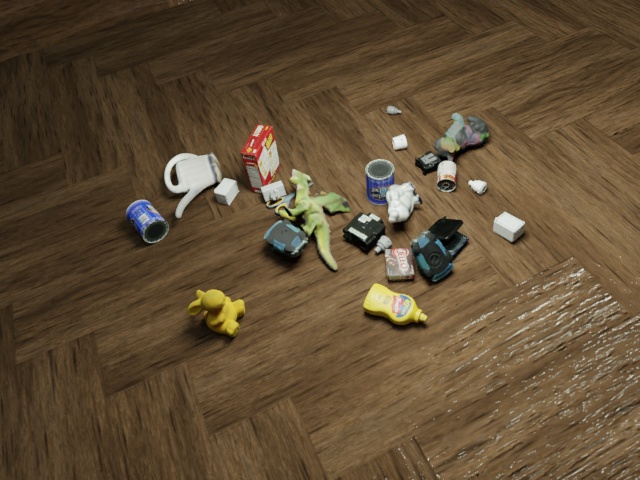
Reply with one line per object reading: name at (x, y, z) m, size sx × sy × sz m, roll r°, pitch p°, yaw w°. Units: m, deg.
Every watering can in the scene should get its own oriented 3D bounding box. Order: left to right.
watering can at (-0.489, -0.229, 2.012) m, size 0.225 × 0.355 × 0.101 m, roll -17°, pitch -39°, yaw -7°

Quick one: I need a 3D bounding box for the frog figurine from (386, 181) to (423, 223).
frog figurine at (0.271, -0.116, 1.798) m, size 0.123 × 0.162 × 0.134 m, roll 23°, pitch -29°, yaw 30°

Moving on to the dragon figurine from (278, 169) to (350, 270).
dragon figurine at (0.006, -0.093, 1.846) m, size 0.245 × 0.415 × 0.119 m, roll -32°, pitch -20°, yaw -25°
